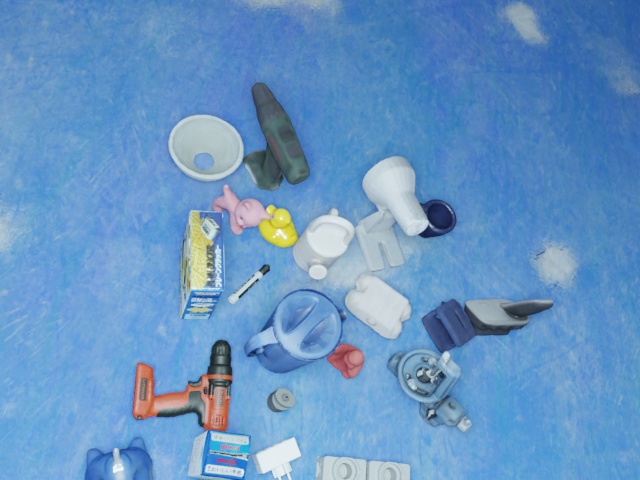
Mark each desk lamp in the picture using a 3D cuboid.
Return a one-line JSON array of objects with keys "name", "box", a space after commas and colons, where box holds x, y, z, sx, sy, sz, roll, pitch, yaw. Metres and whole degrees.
[{"name": "desk lamp", "box": [0.166, -0.059, 1.326, 0.118, 0.213, 0.203, -12, 73, -23]}]

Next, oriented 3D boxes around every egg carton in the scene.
[{"name": "egg carton", "box": [0.133, 0.152, 1.309, 0.150, 0.069, 0.107, 36, 62, -2]}]

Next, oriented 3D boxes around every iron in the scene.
[{"name": "iron", "box": [-0.329, 0.474, 0.973, 0.119, 0.141, 0.258, -9, 72, -22]}]

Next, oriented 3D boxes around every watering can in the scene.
[{"name": "watering can", "box": [0.014, 0.005, 1.257, 0.101, 0.193, 0.173, 1, 68, -19]}]

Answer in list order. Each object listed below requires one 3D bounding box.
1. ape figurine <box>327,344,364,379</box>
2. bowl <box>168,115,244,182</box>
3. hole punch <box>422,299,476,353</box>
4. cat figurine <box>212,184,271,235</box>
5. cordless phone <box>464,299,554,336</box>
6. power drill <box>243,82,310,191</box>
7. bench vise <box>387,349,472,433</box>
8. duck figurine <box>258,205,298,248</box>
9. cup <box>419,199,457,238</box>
[{"name": "ape figurine", "box": [0.066, 0.256, 1.230, 0.076, 0.092, 0.078, -2, 69, -20]}, {"name": "bowl", "box": [-0.263, -0.199, 1.312, 0.168, 0.074, 0.167, 7, 66, -16]}, {"name": "hole punch", "box": [0.310, 0.194, 1.341, 0.101, 0.091, 0.108, -25, 78, -26]}, {"name": "cat figurine", "box": [-0.173, -0.071, 1.267, 0.128, 0.117, 0.067, 46, 62, 4]}, {"name": "cordless phone", "box": [0.442, 0.163, 1.347, 0.148, 0.185, 0.094, -2, 69, -20]}, {"name": "power drill", "box": [-0.109, -0.210, 1.295, 0.076, 0.208, 0.229, -26, 79, -26]}, {"name": "bench vise", "box": [0.259, 0.302, 1.206, 0.207, 0.219, 0.122, 34, 62, -3]}, {"name": "duck figurine", "box": [-0.089, -0.036, 1.300, 0.104, 0.086, 0.078, 44, 62, 2]}, {"name": "cup", "box": [0.266, -0.048, 1.424, 0.118, 0.095, 0.092, 26, 62, -7]}]
